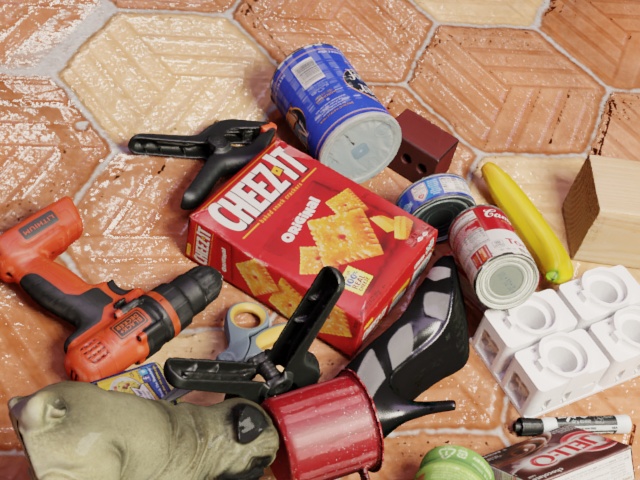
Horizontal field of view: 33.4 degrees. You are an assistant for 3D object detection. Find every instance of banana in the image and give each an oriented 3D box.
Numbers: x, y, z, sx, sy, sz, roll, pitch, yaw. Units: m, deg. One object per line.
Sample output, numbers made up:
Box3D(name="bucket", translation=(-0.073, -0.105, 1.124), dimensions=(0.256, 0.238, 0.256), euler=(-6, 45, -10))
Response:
Box3D(name="banana", translation=(0.238, -0.012, 1.194), dimensions=(0.037, 0.069, 0.198), euler=(-31, 44, 7))

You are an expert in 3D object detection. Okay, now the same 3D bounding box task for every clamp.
Box3D(name="clamp", translation=(-0.037, 0.108, 0.924), dimensions=(0.164, 0.210, 0.036), euler=(-33, 60, -7))
Box3D(name="clamp", translation=(-0.127, -0.103, 1.206), dimensions=(0.120, 0.039, 0.171), euler=(43, 47, 18))

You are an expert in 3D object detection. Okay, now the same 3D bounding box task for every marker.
Box3D(name="marker", translation=(0.248, 0.183, 1.052), dimensions=(0.121, 0.020, 0.020), euler=(1, 49, -12))

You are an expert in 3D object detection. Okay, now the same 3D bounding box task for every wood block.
Box3D(name="wood block", translation=(0.395, -0.024, 1.221), dimensions=(0.206, 0.090, 0.091), euler=(7, 48, -7))

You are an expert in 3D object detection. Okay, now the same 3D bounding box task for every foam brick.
Box3D(name="foam brick", translation=(0.114, -0.107, 1.254), dimensions=(0.078, 0.053, 0.051), euler=(34, 51, 17))

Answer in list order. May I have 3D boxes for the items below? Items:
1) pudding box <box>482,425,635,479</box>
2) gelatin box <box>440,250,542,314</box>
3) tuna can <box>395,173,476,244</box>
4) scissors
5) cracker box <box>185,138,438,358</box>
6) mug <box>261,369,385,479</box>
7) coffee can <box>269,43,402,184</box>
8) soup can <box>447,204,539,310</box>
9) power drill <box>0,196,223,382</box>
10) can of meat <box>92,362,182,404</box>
Box3D(name="pudding box", translation=(0.216, 0.210, 0.977), dimensions=(0.113, 0.090, 0.039), euler=(-17, 100, -24))
Box3D(name="gelatin box", translation=(0.184, 0.037, 1.159), dimensions=(0.073, 0.030, 0.089), euler=(-31, 61, -32))
Box3D(name="tuna can", translation=(0.128, -0.033, 1.171), dimensions=(0.086, 0.086, 0.034), euler=(-5, 53, -17))
Box3D(name="scissors", translation=(-0.095, 0.102, 1.014), dimensions=(0.201, 0.016, 0.096), euler=(-12, 41, -43))
Box3D(name="cracker box", translation=(-0.007, 0.001, 1.119), dimensions=(0.214, 0.072, 0.164), euler=(31, 49, 15))
Box3D(name="mug", translation=(0.002, 0.175, 0.904), dimensions=(0.081, 0.093, 0.117), euler=(-14, 67, -20))
Box3D(name="coffee can", translation=(0.016, -0.145, 1.225), dimensions=(0.102, 0.103, 0.140), euler=(-14, 49, -23))
Box3D(name="soup can", translation=(0.175, 0.017, 1.088), dimensions=(0.068, 0.068, 0.102), euler=(2, 29, -11))
Box3D(name="power drill", translation=(-0.213, 0.039, 1.048), dimensions=(0.188, 0.057, 0.184), euler=(38, 52, 20))
Box3D(name="can of meat", translation=(-0.166, 0.164, 0.950), dimensions=(0.083, 0.057, 0.102), euler=(-17, 56, -28))
